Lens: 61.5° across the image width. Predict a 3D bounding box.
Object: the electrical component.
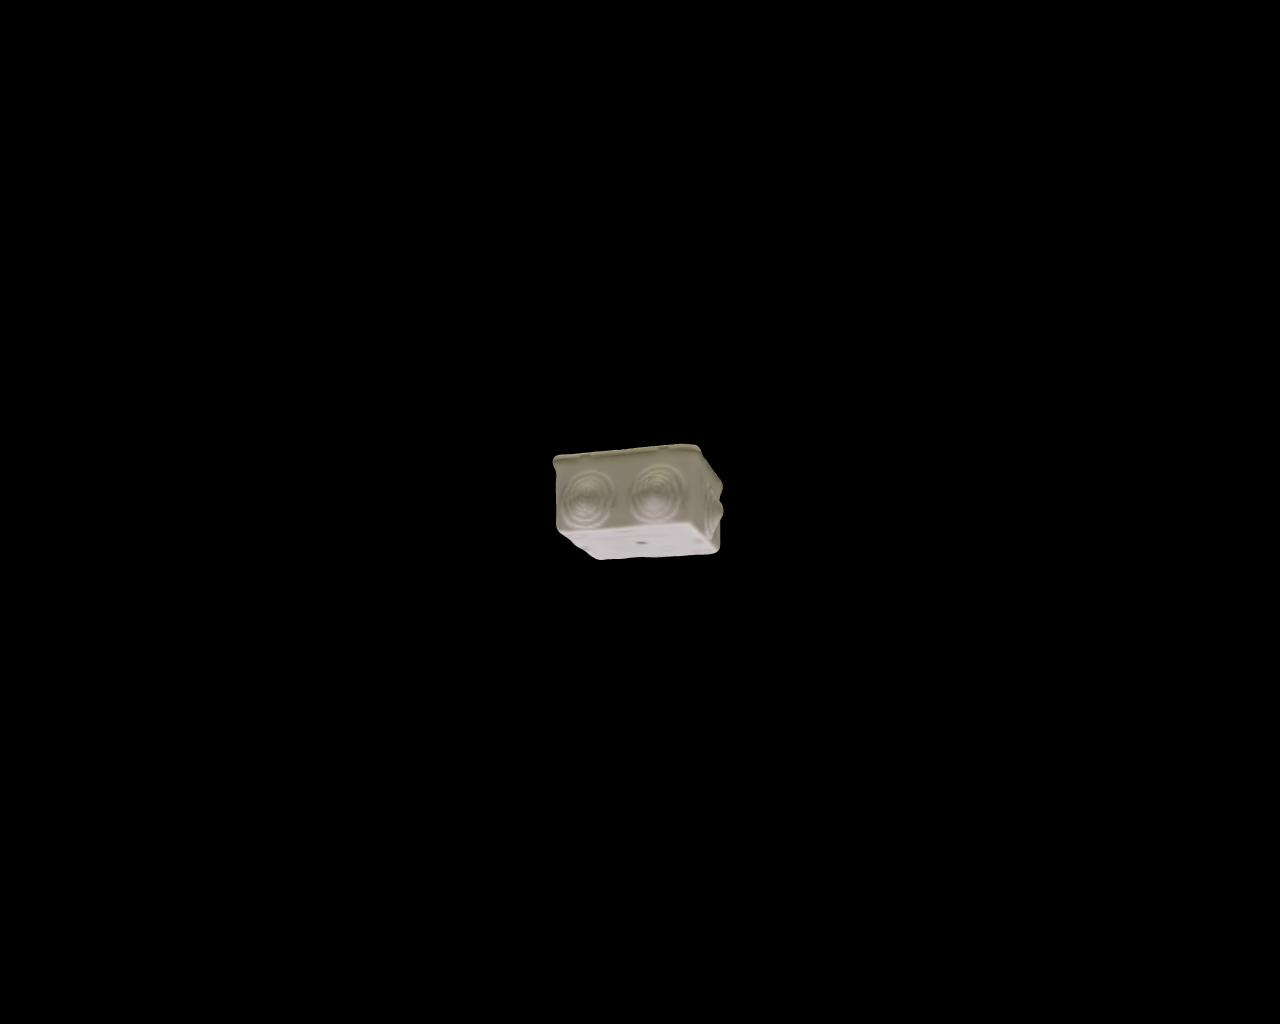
[{"bbox_3d":[0.001,-0.003,0.650,0.100,0.048,0.099,-4,-15,14],"label":"electrical component"}]
